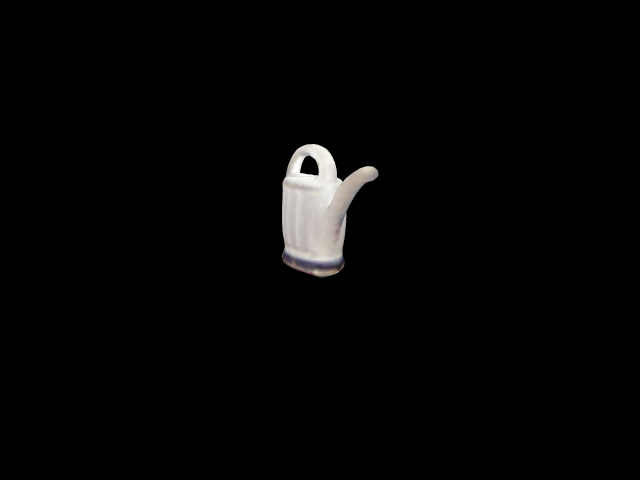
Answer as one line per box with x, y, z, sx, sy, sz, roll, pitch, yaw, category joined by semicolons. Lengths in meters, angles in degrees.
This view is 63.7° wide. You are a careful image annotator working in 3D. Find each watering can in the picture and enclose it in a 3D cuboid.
0.003;-0.043;0.850;0.104;0.222;0.350;-4;13;-20;watering can
